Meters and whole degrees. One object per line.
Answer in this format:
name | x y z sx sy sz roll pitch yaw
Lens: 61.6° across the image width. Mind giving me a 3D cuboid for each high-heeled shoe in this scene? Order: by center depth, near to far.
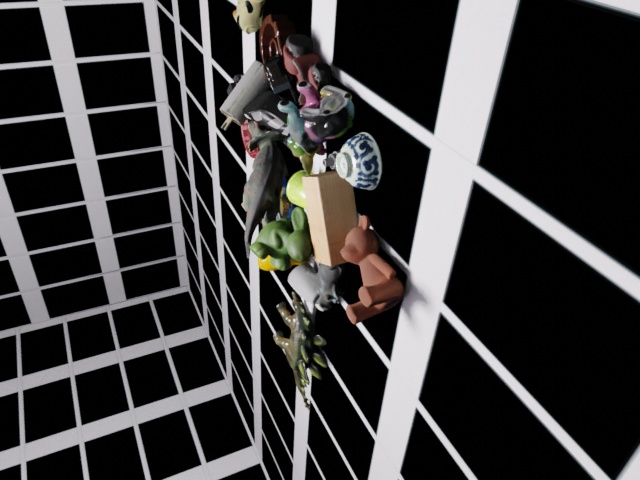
high-heeled shoe | -0.100 -0.302 1.382 0.145 0.086 0.249 49 163 -31

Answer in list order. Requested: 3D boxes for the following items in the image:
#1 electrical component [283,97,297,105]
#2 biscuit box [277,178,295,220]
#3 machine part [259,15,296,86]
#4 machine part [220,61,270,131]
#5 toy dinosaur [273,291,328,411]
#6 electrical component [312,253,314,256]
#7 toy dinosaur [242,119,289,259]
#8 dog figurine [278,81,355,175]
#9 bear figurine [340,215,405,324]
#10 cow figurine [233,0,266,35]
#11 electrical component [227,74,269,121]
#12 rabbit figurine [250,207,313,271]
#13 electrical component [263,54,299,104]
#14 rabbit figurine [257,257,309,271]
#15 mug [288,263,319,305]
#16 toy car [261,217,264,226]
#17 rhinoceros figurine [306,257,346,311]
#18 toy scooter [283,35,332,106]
electrical component | -0.078 -0.349 1.434 0.094 0.021 0.063 -139 42 -55
biscuit box | -0.127 -0.145 1.615 0.063 0.059 0.202 141 113 -67
machine part | -0.104 -0.484 1.375 0.179 0.056 0.179 168 90 -69
machine part | -0.199 -0.405 1.486 0.243 0.079 0.079 -56 30 -1
toy dinosaur | -0.061 0.346 1.686 0.199 0.105 0.470 48 149 44
electrical component | -0.002 -0.003 1.426 0.078 0.045 0.102 -3 103 38
toy dinosaur | -0.147 -0.165 1.437 0.192 0.131 0.405 96 176 -58
dog figurine | -0.003 -0.238 1.208 0.192 0.108 0.219 20 152 22
bear figurine | 0.091 0.056 1.129 0.196 0.132 0.120 61 148 20
cow figurine | -0.180 -0.639 1.432 0.194 0.085 0.127 115 142 -53
electrical component | -0.205 -0.420 1.571 0.058 0.115 0.134 -25 80 67
rabbit figurine | -0.065 0.006 1.355 0.170 0.159 0.121 12 153 52
electrical component | -0.093 -0.380 1.289 0.075 0.048 0.119 -96 -16 -58
rabbit figurine | -0.110 0.033 1.550 0.173 0.162 0.122 -36 69 43
mug | -0.033 0.138 1.529 0.107 0.081 0.109 48 141 33
toy car | -0.161 -0.099 1.732 0.074 0.056 0.201 54 150 31
rhinoceros figurine | 0.025 0.106 1.395 0.112 0.073 0.190 49 145 30
toy scooter | -0.031 -0.377 1.243 0.184 0.075 0.135 58 156 31
